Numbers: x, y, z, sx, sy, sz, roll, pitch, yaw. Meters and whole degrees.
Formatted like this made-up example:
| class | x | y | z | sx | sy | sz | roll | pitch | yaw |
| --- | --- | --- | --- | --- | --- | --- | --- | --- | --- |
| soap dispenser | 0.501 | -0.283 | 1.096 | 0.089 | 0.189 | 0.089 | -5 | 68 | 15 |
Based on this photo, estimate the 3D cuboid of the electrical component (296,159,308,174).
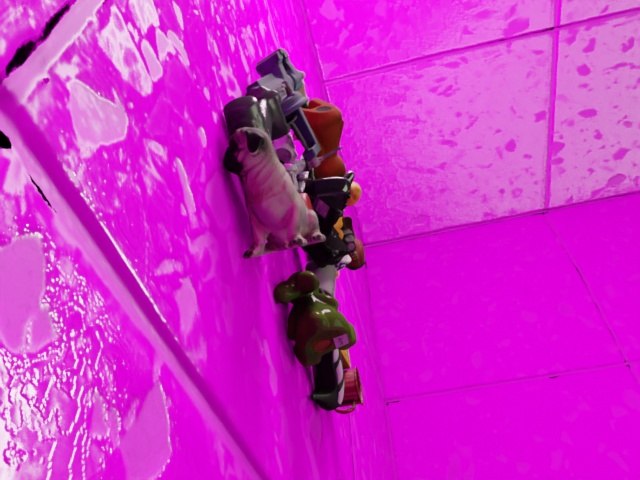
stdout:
| class | x | y | z | sx | sy | sz | roll | pitch | yaw |
| --- | --- | --- | --- | --- | --- | --- | --- | --- | --- |
| electrical component | -0.045 | -0.187 | 1.468 | 0.119 | 0.048 | 0.075 | 68 | 12 | -53 |

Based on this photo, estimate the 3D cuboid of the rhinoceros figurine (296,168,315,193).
| class | x | y | z | sx | sy | sz | roll | pitch | yaw |
| --- | --- | --- | --- | --- | --- | --- | --- | --- | --- |
| rhinoceros figurine | -0.037 | -0.120 | 1.331 | 0.190 | 0.073 | 0.112 | -77 | 154 | -71 |

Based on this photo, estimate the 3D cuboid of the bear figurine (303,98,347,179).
| class | x | y | z | sx | sy | sz | roll | pitch | yaw |
| --- | --- | --- | --- | --- | --- | --- | --- | --- | --- |
| bear figurine | 0.002 | -0.215 | 1.250 | 0.132 | 0.120 | 0.195 | 27 | -46 | 38 |

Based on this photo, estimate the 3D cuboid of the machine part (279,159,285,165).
| class | x | y | z | sx | sy | sz | roll | pitch | yaw |
| --- | --- | --- | --- | --- | --- | --- | --- | --- | --- |
| machine part | -0.076 | -0.129 | 1.092 | 0.139 | 0.039 | 0.084 | 59 | 1 | 8 |

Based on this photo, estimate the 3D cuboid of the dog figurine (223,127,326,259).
| class | x | y | z | sx | sy | sz | roll | pitch | yaw |
| --- | --- | --- | --- | --- | --- | --- | --- | --- | --- |
| dog figurine | -0.070 | -0.077 | 0.840 | 0.172 | 0.121 | 0.190 | 1 | 76 | -83 |

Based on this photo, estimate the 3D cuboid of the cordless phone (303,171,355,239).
| class | x | y | z | sx | sy | sz | roll | pitch | yaw |
| --- | --- | --- | --- | --- | --- | --- | --- | --- | --- |
| cordless phone | 0.037 | -0.108 | 1.171 | 0.184 | 0.089 | 0.146 | -50 | 169 | -33 |

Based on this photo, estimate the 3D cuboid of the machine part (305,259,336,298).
| class | x | y | z | sx | sy | sz | roll | pitch | yaw |
| --- | --- | --- | --- | --- | --- | --- | --- | --- | --- |
| machine part | -0.003 | 0.105 | 1.233 | 0.243 | 0.079 | 0.079 | -84 | 161 | -67 |

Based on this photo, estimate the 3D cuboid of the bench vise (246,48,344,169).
| class | x | y | z | sx | sy | sz | roll | pitch | yaw |
| --- | --- | --- | --- | --- | --- | --- | --- | --- | --- |
| bench vise | -0.061 | -0.262 | 1.110 | 0.240 | 0.129 | 0.224 | 58 | 21 | -15 |

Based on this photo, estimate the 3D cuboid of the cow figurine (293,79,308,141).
| class | x | y | z | sx | sy | sz | roll | pitch | yaw |
| --- | --- | --- | --- | --- | --- | --- | --- | --- | --- |
| cow figurine | -0.051 | -0.316 | 1.317 | 0.085 | 0.127 | 0.194 | -85 | 160 | -55 |

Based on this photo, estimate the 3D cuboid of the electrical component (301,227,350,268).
| class | x | y | z | sx | sy | sz | roll | pitch | yaw |
| --- | --- | --- | --- | --- | --- | --- | --- | --- | --- |
| electrical component | -0.003 | -0.004 | 1.253 | 0.134 | 0.058 | 0.115 | 52 | 21 | 13 |

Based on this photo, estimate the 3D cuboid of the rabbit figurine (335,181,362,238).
| class | x | y | z | sx | sy | sz | roll | pitch | yaw |
| --- | --- | --- | --- | --- | --- | --- | --- | --- | --- |
| rabbit figurine | 0.045 | -0.092 | 1.438 | 0.122 | 0.173 | 0.162 | 38 | 23 | -17 |

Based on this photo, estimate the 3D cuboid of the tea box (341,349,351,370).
| class | x | y | z | sx | sy | sz | roll | pitch | yaw |
| --- | --- | --- | --- | --- | --- | --- | --- | --- | --- |
| tea box | 0.022 | 0.236 | 1.257 | 0.169 | 0.068 | 0.098 | 64 | 17 | -59 |

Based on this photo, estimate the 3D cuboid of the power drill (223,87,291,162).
| class | x | y | z | sx | sy | sz | roll | pitch | yaw |
| --- | --- | --- | --- | --- | --- | --- | --- | --- | --- |
| power drill | -0.100 | -0.160 | 0.946 | 0.207 | 0.086 | 0.231 | -81 | 157 | -49 |

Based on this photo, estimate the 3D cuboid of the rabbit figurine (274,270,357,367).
| class | x | y | z | sx | sy | sz | roll | pitch | yaw |
| --- | --- | --- | --- | --- | --- | --- | --- | --- | --- |
| rabbit figurine | -0.029 | 0.125 | 1.000 | 0.170 | 0.121 | 0.158 | 62 | 2 | 40 |

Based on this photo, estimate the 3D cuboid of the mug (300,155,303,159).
| class | x | y | z | sx | sy | sz | roll | pitch | yaw |
| --- | --- | --- | --- | --- | --- | --- | --- | --- | --- |
| mug | -0.005 | -0.211 | 1.616 | 0.107 | 0.110 | 0.081 | 92 | -14 | -59 |

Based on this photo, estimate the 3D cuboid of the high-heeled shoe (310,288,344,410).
| class | x | y | z | sx | sy | sz | roll | pitch | yaw |
| --- | --- | --- | --- | --- | --- | --- | --- | --- | --- |
| high-heeled shoe | 0.020 | 0.230 | 1.122 | 0.145 | 0.086 | 0.248 | 22 | 71 | -62 |

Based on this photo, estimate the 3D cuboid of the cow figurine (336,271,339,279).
| class | x | y | z | sx | sy | sz | roll | pitch | yaw |
| --- | --- | --- | --- | --- | --- | --- | --- | --- | --- |
| cow figurine | 0.017 | 0.034 | 1.545 | 0.098 | 0.068 | 0.167 | 54 | 26 | -88 |

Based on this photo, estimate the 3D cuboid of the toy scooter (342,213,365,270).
| class | x | y | z | sx | sy | sz | roll | pitch | yaw |
| --- | --- | --- | --- | --- | --- | --- | --- | --- | --- |
| toy scooter | 0.078 | -0.008 | 1.565 | 0.184 | 0.075 | 0.135 | -110 | -174 | -45 |
